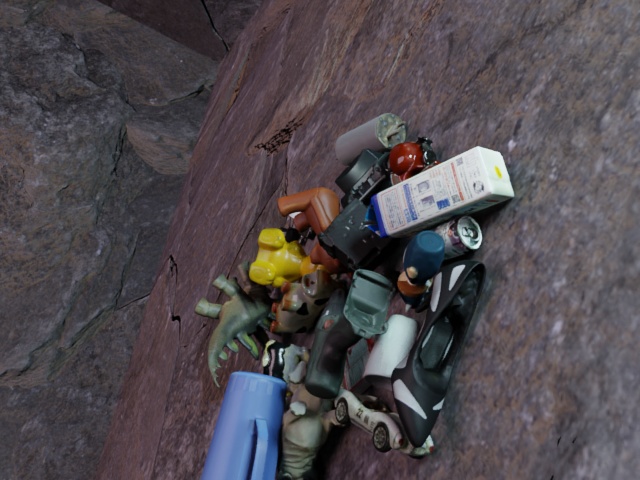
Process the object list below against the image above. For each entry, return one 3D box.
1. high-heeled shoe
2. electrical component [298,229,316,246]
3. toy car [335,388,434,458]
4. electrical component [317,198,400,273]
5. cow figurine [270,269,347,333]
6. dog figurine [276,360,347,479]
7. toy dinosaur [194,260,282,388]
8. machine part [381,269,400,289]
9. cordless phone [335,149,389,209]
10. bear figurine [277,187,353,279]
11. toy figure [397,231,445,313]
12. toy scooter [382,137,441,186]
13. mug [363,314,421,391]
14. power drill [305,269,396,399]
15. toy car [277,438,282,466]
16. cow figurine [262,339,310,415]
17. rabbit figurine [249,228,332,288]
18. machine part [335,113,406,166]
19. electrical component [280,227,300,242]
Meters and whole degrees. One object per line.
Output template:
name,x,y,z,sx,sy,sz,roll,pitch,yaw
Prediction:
high-heeled shoe,0.174,0.145,0.727,0.145,0.086,0.249,-42,31,45
electrical component,-0.027,-0.026,1.334,0.094,0.021,0.063,-66,26,4
toy car,0.089,0.273,0.808,0.202,0.073,0.056,3,74,64
electrical component,0.079,-0.009,0.977,0.134,0.115,0.058,-45,-23,-16
cow figurine,-0.022,0.129,1.114,0.194,0.127,0.085,118,155,-48
dog figurine,-0.025,0.328,0.973,0.172,0.121,0.190,-64,-6,-59
toy dinosaur,-0.174,0.169,1.220,0.105,0.198,0.471,-56,-4,26
machine part,0.095,0.096,0.981,0.139,0.039,0.084,-39,33,48
cordless phone,0.110,-0.074,1.062,0.146,0.088,0.184,-45,45,38
bear figurine,0.001,-0.005,1.093,0.132,0.120,0.196,-20,61,18
toy figure,0.151,0.050,0.821,0.154,0.064,0.058,99,154,-49
toy scooter,0.177,-0.117,0.945,0.135,0.075,0.184,-42,39,42
mug,0.120,0.177,0.837,0.109,0.081,0.107,87,-160,-65
power drill,0.043,0.132,0.890,0.207,0.086,0.232,-49,16,48
toy car,-0.122,0.412,1.082,0.162,0.103,0.109,-7,61,56
cow figurine,-0.084,0.295,1.107,0.068,0.098,0.167,-22,51,49
rabbit figurine,-0.048,0.063,1.178,0.173,0.162,0.122,7,70,19
machine part,0.105,-0.213,1.158,0.243,0.079,0.079,-12,60,62
electrical component,-0.089,0.026,1.384,0.075,0.047,0.119,-3,68,63
